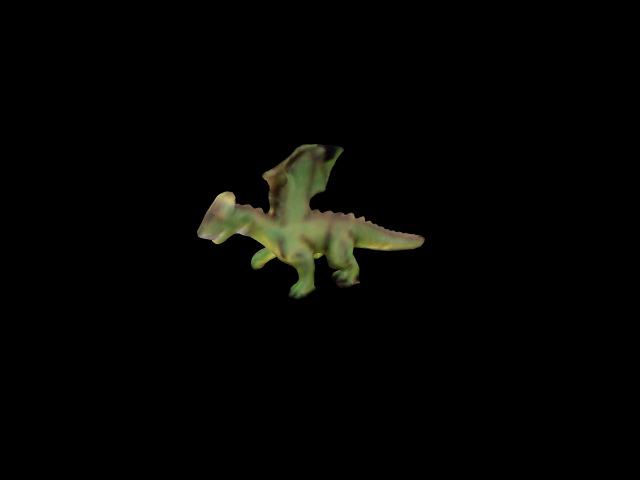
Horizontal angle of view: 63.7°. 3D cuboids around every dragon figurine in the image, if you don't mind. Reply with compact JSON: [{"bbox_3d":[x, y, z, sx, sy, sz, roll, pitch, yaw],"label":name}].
[{"bbox_3d":[0.003,-0.043,0.850,0.412,0.237,0.124,-15,37,-20],"label":"dragon figurine"}]
